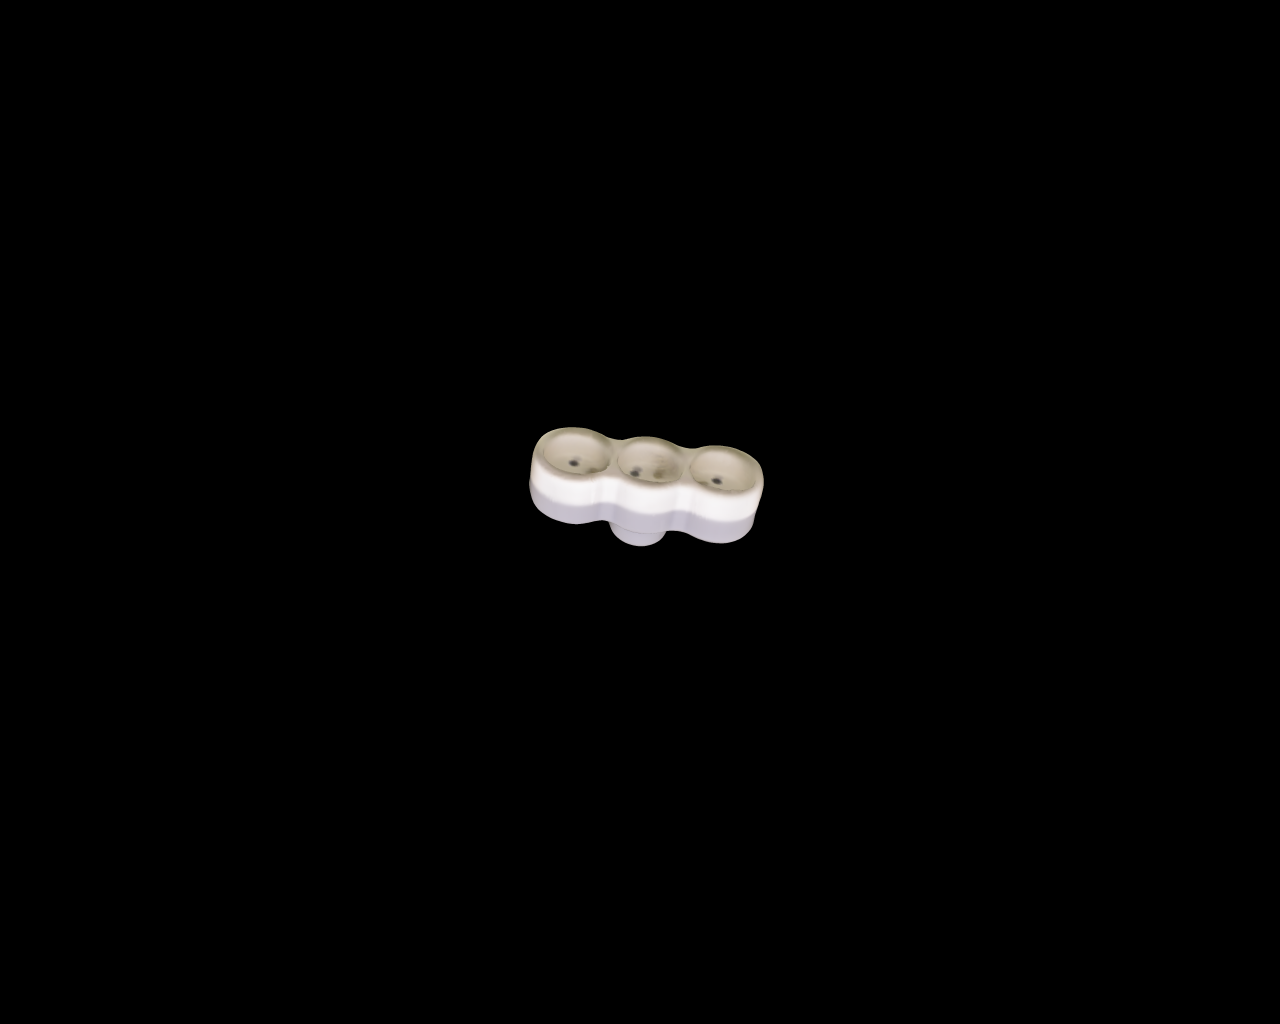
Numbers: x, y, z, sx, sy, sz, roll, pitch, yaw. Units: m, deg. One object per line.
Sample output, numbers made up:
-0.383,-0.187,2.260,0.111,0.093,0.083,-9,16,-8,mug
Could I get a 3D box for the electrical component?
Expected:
0.001,-0.003,0.650,0.138,0.073,0.052,7,40,-6,electrical component
